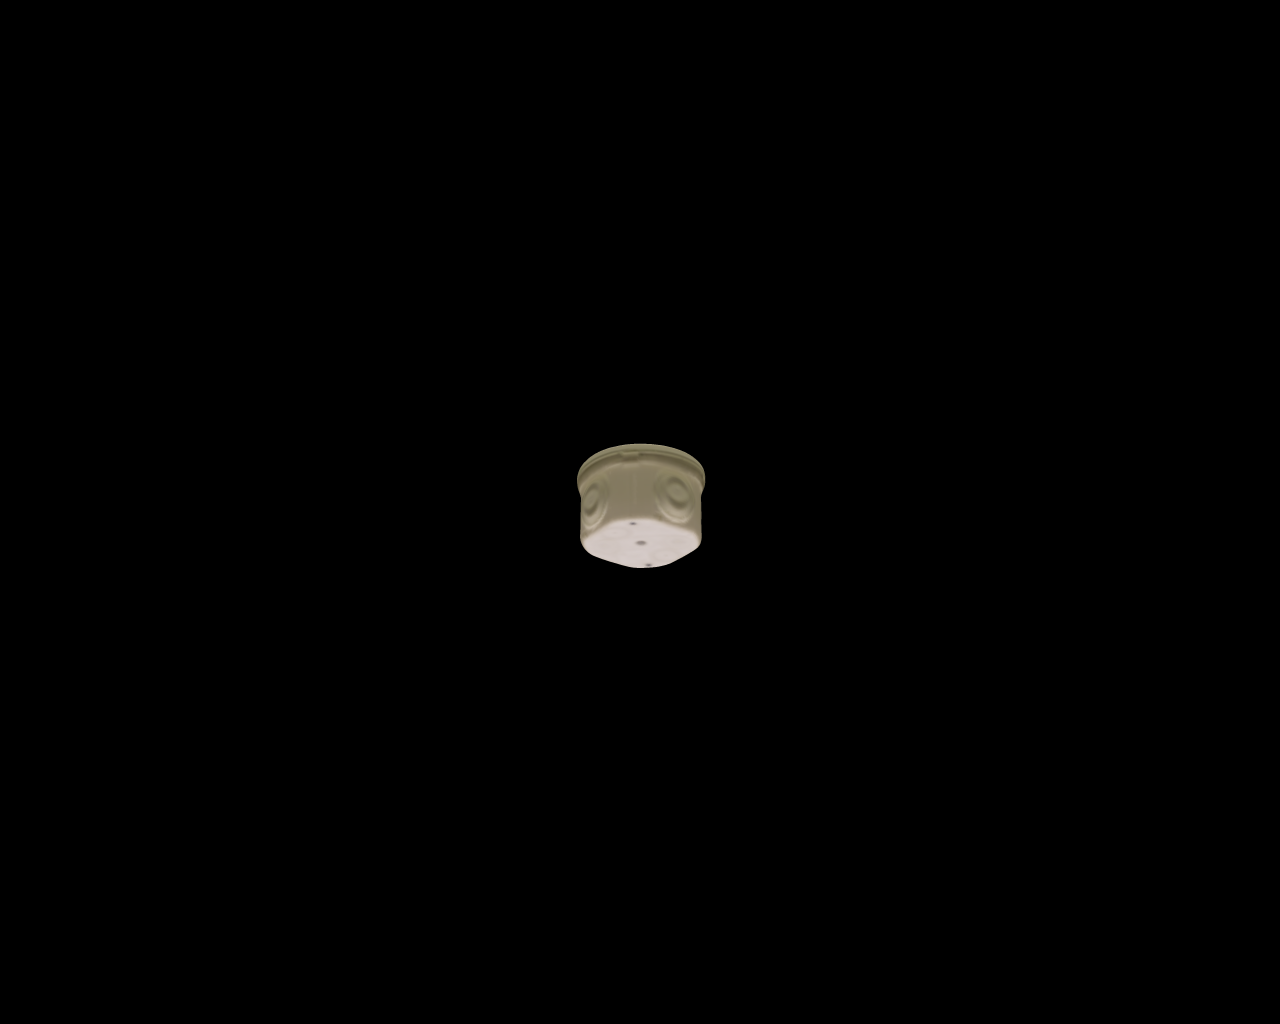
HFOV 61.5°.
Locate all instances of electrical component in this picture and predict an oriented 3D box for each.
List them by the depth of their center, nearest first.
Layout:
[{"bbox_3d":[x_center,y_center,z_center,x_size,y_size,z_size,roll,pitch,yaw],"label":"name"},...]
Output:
[{"bbox_3d":[0.001,-0.003,0.650,0.080,0.051,0.080,0,-27,0],"label":"electrical component"}]
